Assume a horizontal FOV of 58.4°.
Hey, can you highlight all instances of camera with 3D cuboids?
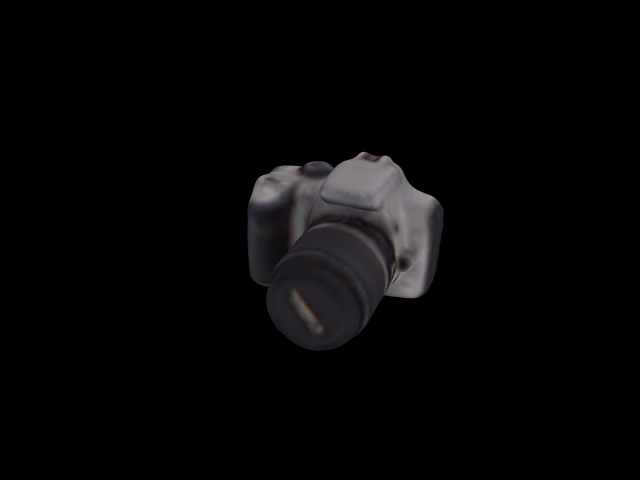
[{"bbox_3d":[0.004,0.001,0.400,0.142,0.101,0.137,12,33,20],"label":"camera"}]
